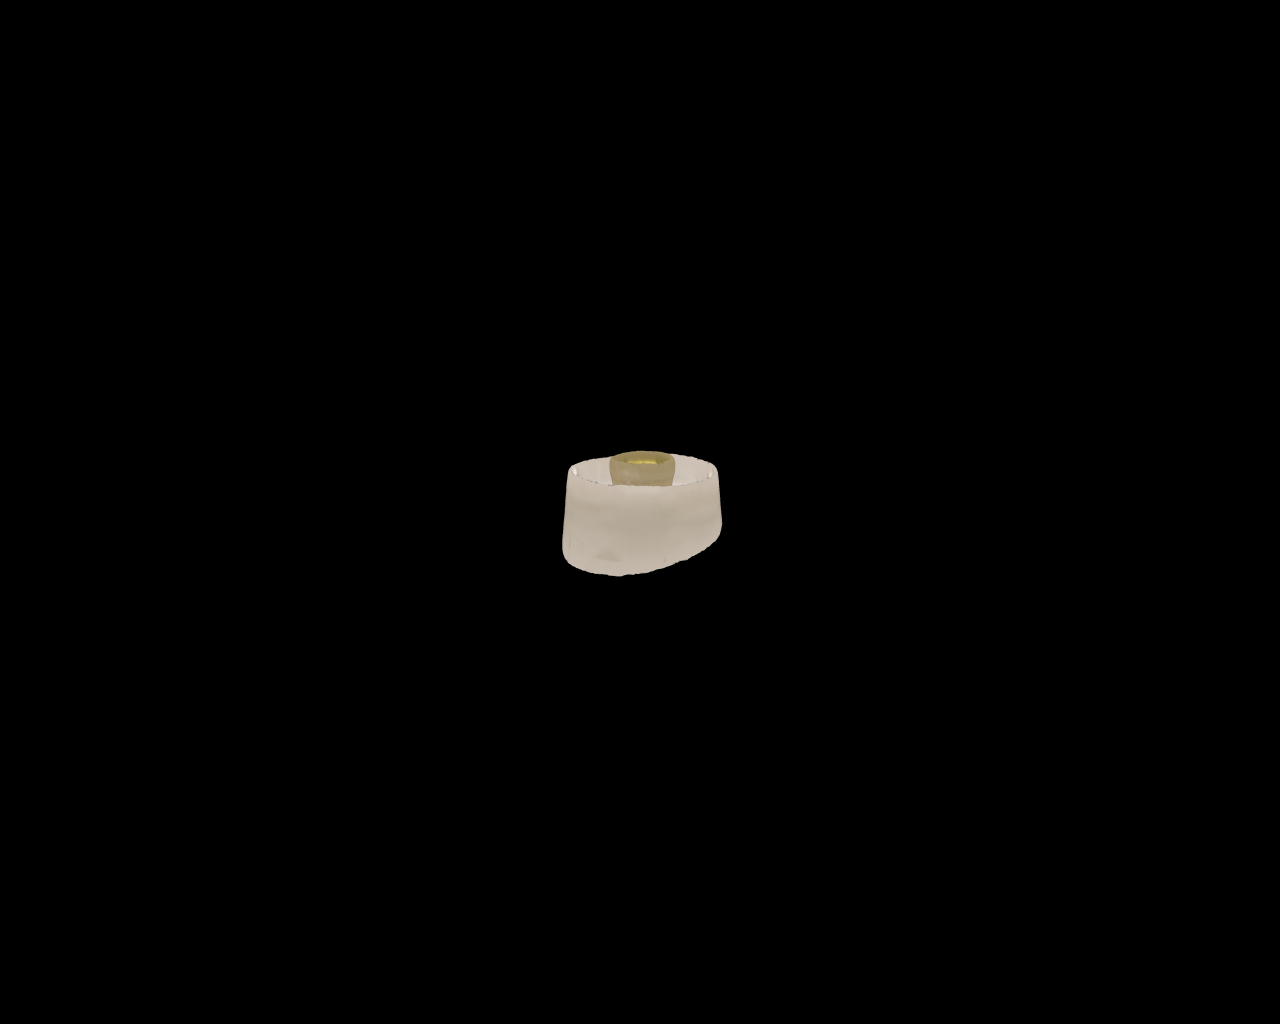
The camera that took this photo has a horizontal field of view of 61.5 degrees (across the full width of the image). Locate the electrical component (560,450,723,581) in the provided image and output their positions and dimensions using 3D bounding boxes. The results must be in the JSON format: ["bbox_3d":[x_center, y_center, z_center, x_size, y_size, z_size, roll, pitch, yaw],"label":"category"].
[{"bbox_3d":[0.001,-0.003,0.650,0.099,0.064,0.099,0,15,0],"label":"electrical component"}]
